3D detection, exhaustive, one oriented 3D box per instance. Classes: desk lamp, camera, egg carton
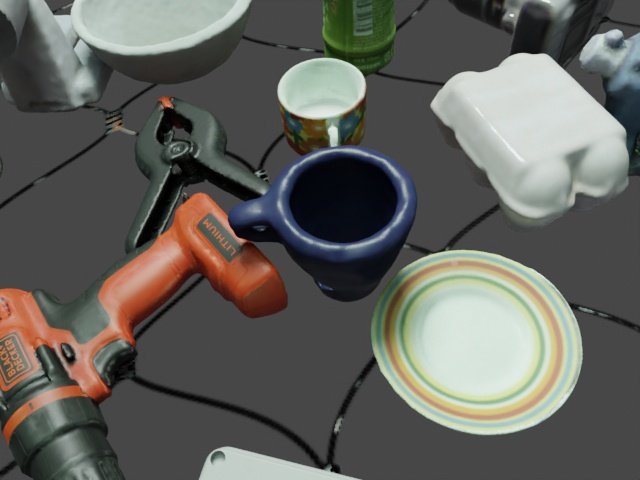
[{"bbox_3d":[-0.268,-0.208,0.481,0.118,0.214,0.203,2,55,6],"label":"desk lamp"},{"bbox_3d":[0.200,-0.249,0.542,0.136,0.101,0.143,35,64,26],"label":"camera"},{"bbox_3d":[0.160,-0.079,0.443,0.107,0.069,0.150,-21,56,-10],"label":"egg carton"}]

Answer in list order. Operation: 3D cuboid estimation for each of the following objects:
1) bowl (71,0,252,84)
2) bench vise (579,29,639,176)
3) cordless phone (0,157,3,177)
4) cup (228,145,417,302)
[{"bbox_3d":[-0.143,-0.203,0.553,0.167,0.075,0.167,-2,54,3],"label":"bowl"},{"bbox_3d":[0.291,-0.118,0.368,0.207,0.220,0.121,-1,54,4],"label":"bench vise"},{"bbox_3d":[-0.336,-0.070,0.405,0.094,0.185,0.148,17,58,16],"label":"cordless phone"},{"bbox_3d":[0.004,0.001,0.383,0.117,0.095,0.091,-7,54,-1],"label":"cup"}]
